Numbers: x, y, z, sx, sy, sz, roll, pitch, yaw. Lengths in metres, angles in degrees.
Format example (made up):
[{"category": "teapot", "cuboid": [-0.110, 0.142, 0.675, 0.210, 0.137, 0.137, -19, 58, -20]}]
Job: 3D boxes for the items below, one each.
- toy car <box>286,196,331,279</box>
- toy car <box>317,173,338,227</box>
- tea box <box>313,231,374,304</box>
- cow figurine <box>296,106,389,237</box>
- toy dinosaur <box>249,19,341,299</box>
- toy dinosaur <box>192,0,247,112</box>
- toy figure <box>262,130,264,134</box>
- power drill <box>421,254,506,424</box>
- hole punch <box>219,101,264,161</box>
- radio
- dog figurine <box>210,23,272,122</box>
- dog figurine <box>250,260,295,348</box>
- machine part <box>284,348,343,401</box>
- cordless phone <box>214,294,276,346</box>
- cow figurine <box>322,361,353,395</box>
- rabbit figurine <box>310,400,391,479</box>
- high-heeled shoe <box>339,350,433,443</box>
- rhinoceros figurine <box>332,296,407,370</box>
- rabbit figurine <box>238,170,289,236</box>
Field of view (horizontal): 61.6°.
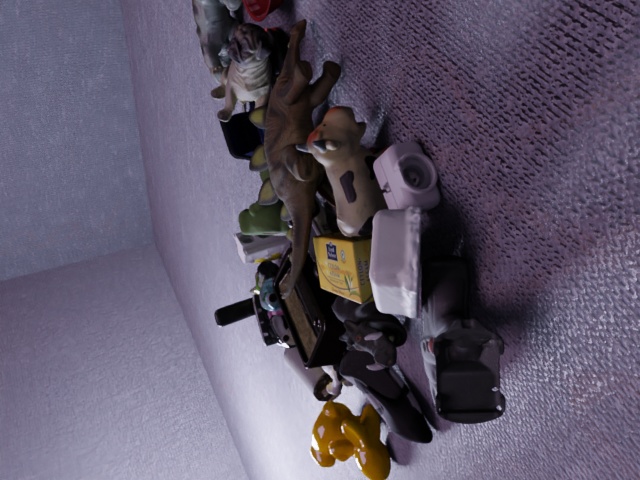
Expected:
[{"category": "toy car", "cuboid": [-0.002, -0.003, 1.022, 0.201, 0.056, 0.073, 61, 146, 6]}, {"category": "toy car", "cuboid": [0.012, -0.100, 0.956, 0.202, 0.053, 0.089, 56, 148, 39]}, {"category": "tea box", "cuboid": [0.053, 0.038, 0.871, 0.170, 0.068, 0.098, -174, 73, -70]}, {"category": "cow figurine", "cuboid": [0.043, -0.098, 0.789, 0.086, 0.127, 0.194, 14, 120, 60]}, {"category": "toy dinosaur", "cuboid": [-0.040, -0.133, 0.905, 0.199, 0.105, 0.471, -4, 86, 58]}, {"category": "toy dinosaur", "cuboid": [-0.224, -0.483, 1.174, 0.192, 0.131, 0.404, -112, 16, -45]}, {"category": "toy figure", "cuboid": [-0.074, -0.193, 1.073, 0.154, 0.064, 0.057, 62, 140, 28]}, {"category": "power drill", "cuboid": [0.167, 0.142, 0.657, 0.207, 0.086, 0.231, -42, -51, -76]}, {"category": "hole punch", "cuboid": [-0.145, -0.239, 1.178, 0.092, 0.115, 0.142, -26, 80, 24]}, {"category": "radio", "cuboid": [-0.016, 0.128, 1.080, 0.230, 0.073, 0.131, 61, 140, 40]}, {"category": "dog figurine", "cuboid": [-0.135, -0.337, 1.018, 0.190, 0.121, 0.172, 108, 150, -43]}, {"category": "dog figurine", "cuboid": [-0.099, 0.150, 1.302, 0.219, 0.108, 0.191, -164, 58, -68]}, {"category": "machine part", "cuboid": [-0.018, 0.296, 1.240, 0.243, 0.079, 0.079, 30, 131, 58]}, {"category": "cordless phone", "cuboid": [-0.178, 0.218, 1.415, 0.089, 0.184, 0.146, -5, 100, 62]}, {"category": "cow figurine", "cuboid": [0.017, 0.230, 1.130, 0.167, 0.068, 0.098, 50, 142, 37]}, {"category": "rabbit figurine", "cuboid": [0.078, 0.404, 1.089, 0.173, 0.122, 0.162, 34, 127, 37]}, {"category": "high-heeled shoe", "cuboid": [0.119, 0.264, 0.966, 0.145, 0.086, 0.249, 40, -174, -11]}, {"category": "rhinoceros figurine", "cuboid": [0.080, 0.135, 0.877, 0.190, 0.112, 0.073, -132, 36, -60]}, {"category": "rabbit figurine", "cuboid": [-0.098, -0.097, 1.131, 0.159, 0.121, 0.170, -9, 81, 63]}]
